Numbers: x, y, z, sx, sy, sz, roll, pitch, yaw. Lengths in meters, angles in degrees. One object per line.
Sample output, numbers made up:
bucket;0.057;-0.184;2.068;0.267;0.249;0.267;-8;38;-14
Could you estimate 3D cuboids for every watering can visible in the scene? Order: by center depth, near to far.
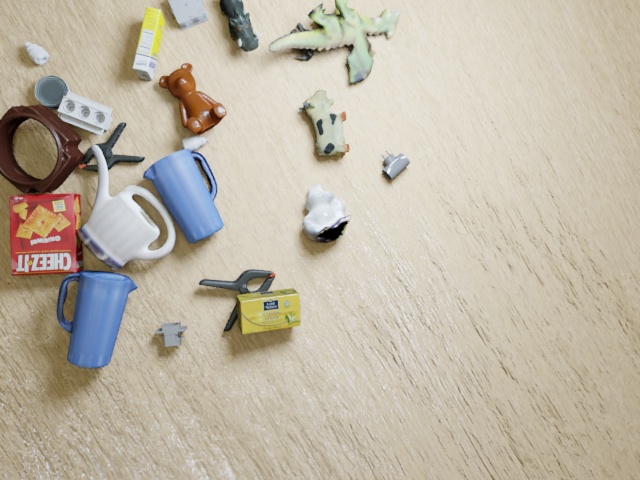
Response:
watering can;-0.554;-0.068;1.387;0.225;0.104;0.347;-43;95;-6

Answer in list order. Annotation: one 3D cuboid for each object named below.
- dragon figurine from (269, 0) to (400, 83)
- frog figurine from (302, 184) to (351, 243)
dragon figurine;0.067;-0.572;1.500;0.414;0.122;0.241;-41;104;-14
frog figurine;0.005;-0.075;1.492;0.137;0.120;0.162;-37;58;1
